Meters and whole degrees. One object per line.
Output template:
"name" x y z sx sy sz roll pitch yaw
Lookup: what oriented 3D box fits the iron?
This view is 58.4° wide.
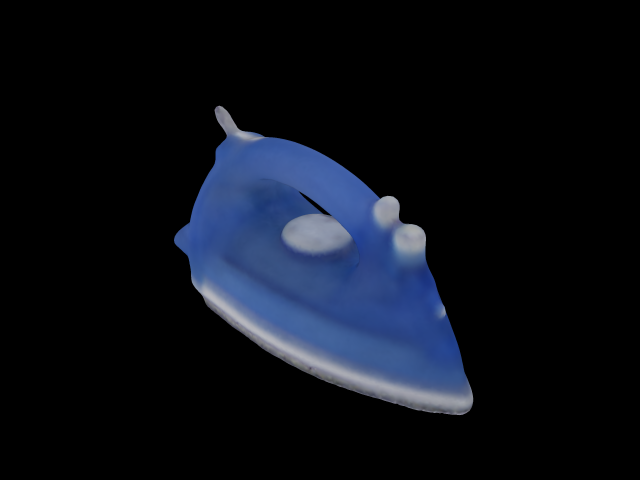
"iron" 0.004 0.001 0.400 0.257 0.141 0.119 27 42 36
